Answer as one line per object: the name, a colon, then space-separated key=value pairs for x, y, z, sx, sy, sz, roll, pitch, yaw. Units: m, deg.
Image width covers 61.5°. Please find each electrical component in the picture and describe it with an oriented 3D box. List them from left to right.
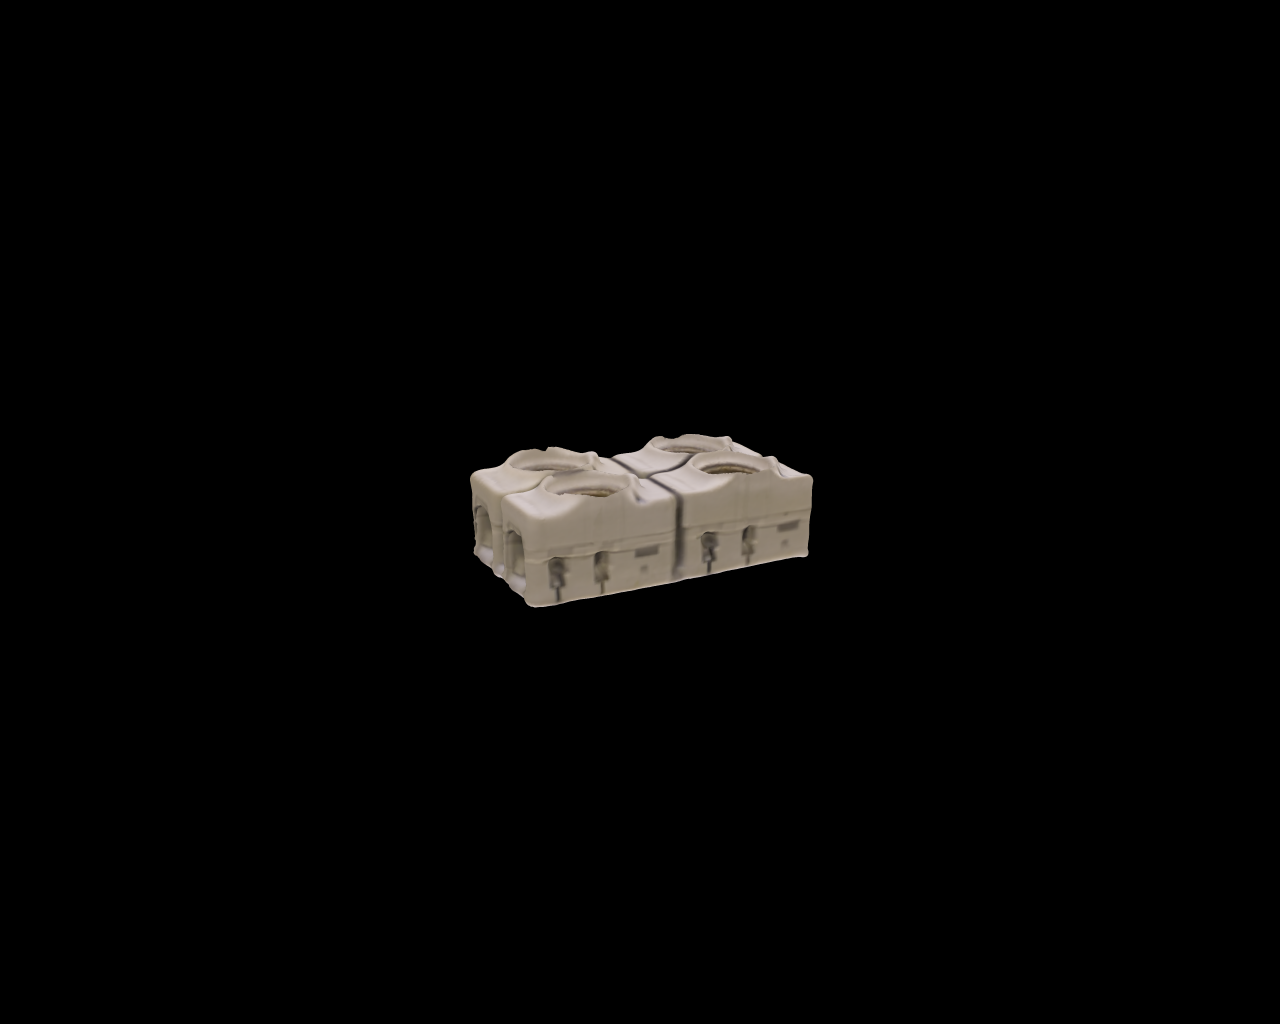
electrical component: x=0.001 y=-0.003 z=0.650 sx=0.186 sy=0.060 sz=0.105 roll=-8 pitch=20 yaw=-24
